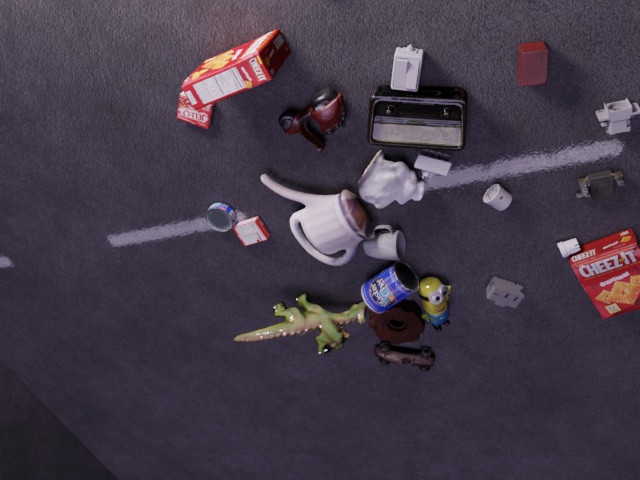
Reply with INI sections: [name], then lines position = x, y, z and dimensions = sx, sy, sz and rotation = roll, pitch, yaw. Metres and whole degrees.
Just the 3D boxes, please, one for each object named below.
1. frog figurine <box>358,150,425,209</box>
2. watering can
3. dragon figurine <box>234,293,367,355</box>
[frog figurine]
position = 0.182, -0.135, 1.307
dimensions = 0.160, 0.124, 0.135
rotation = 34, 109, 3
[watering can]
position = 0.004, -0.071, 1.410
dimensions = 0.222, 0.106, 0.343
rotation = -24, 115, 27
[dragon figurine]
position = -0.029, 0.271, 1.557
dimensions = 0.244, 0.414, 0.120
rotation = 20, 125, 51
